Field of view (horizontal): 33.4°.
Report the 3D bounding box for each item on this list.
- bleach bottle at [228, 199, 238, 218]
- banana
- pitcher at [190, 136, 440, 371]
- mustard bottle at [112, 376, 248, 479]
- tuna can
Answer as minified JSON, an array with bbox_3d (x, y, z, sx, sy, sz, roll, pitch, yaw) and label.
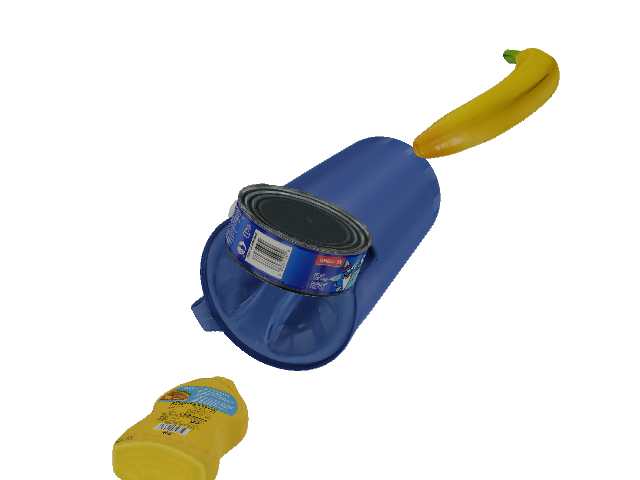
[{"bbox_3d":[-0.064,0.006,1.240,0.102,0.068,0.251,-8,29,-14],"label":"bleach bottle"},{"bbox_3d":[0.146,-0.113,0.855,0.070,0.037,0.197,-13,20,40],"label":"banana"},{"bbox_3d":[0.005,0.000,0.902,0.149,0.145,0.242,22,30,17],"label":"pitcher"},{"bbox_3d":[-0.125,0.183,1.062,0.096,0.058,0.191,7,19,14],"label":"mustard bottle"},{"bbox_3d":[-0.014,0.000,0.650,0.086,0.034,0.086,18,21,-7],"label":"tuna can"}]
